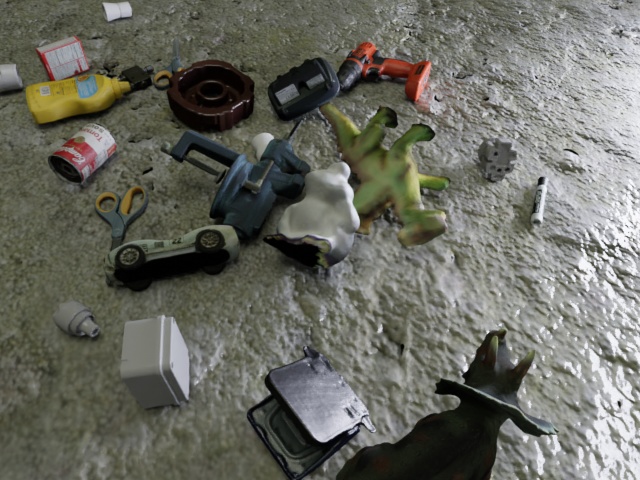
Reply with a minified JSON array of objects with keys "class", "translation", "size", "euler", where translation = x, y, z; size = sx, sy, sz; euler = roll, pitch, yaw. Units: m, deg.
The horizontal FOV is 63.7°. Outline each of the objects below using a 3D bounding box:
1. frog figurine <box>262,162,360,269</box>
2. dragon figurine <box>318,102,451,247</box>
[{"class":"frog figurine","translation":[0.002,-0.041,0.815],"size":[0.136,0.163,0.121],"euler":[-9,-43,46]},{"class":"dragon figurine","translation":[0.070,-0.115,0.911],"size":[0.246,0.119,0.415],"euler":[-41,51,-22]}]
